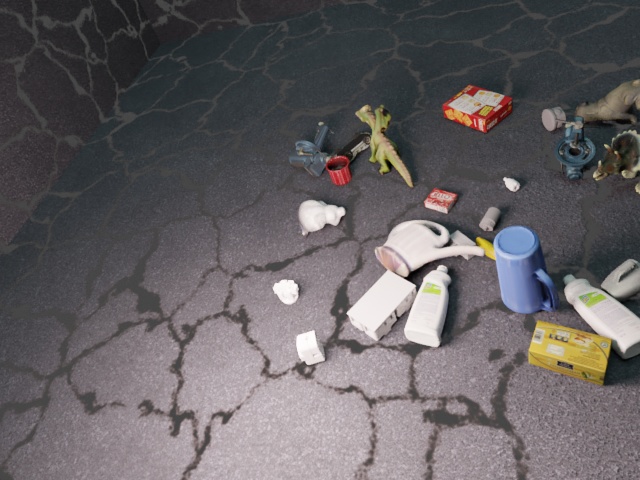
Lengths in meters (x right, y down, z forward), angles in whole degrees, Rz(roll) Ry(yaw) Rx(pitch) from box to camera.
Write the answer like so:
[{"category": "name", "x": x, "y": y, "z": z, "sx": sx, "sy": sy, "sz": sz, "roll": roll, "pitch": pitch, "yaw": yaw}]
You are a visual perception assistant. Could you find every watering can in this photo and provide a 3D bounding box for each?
[{"category": "watering can", "x": 0.311, "y": 0.029, "z": 1.563, "sx": 0.226, "sy": 0.102, "sz": 0.351, "roll": -36, "pitch": 30, "yaw": -15}]

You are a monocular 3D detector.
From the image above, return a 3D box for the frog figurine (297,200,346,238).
[{"category": "frog figurine", "x": 0.006, "y": -0.092, "z": 1.819, "sx": 0.158, "sy": 0.121, "sz": 0.140, "roll": -18, "pitch": 22, "yaw": 21}]

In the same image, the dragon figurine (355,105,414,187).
[{"category": "dragon figurine", "x": 0.245, "y": -0.387, "z": 1.939, "sx": 0.123, "sy": 0.237, "sz": 0.418, "roll": -25, "pitch": 40, "yaw": -10}]
